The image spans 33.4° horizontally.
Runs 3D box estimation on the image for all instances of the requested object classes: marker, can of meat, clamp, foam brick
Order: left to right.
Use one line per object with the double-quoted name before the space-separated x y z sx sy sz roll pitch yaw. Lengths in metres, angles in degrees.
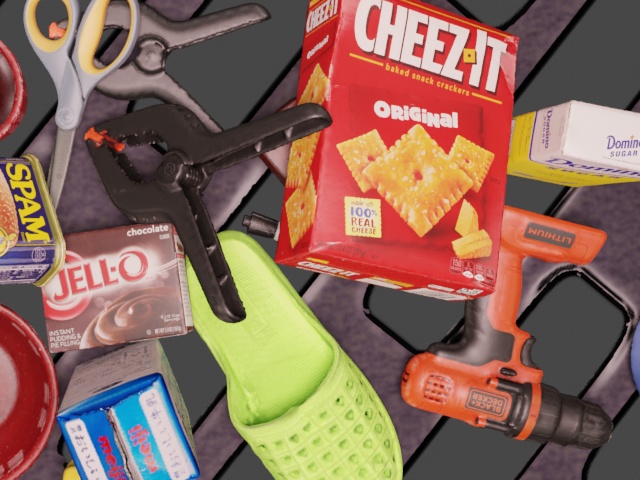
"can of meat" -0.248 -0.015 0.793 0.083 0.058 0.102 -1 62 -44
"clamp" -0.128 -0.134 0.845 0.171 0.039 0.120 5 88 -2
"clamp" -0.092 -0.055 0.790 0.210 0.036 0.164 32 93 34
"foam brick" -0.016 -0.070 0.857 0.051 0.053 0.078 -41 99 -4
"marker" -0.006 0.001 0.879 0.121 0.020 0.020 17 91 -8

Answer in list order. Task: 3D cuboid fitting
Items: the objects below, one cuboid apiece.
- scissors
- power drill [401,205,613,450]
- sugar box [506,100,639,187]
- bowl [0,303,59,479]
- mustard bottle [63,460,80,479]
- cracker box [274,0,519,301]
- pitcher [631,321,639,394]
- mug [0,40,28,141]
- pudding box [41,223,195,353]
"scissors" -0.208 -0.111 0.822 0.096 0.016 0.202 29 98 -2
"power drill" 0.176 0.073 0.889 0.184 0.057 0.187 15 91 -8
"sugar box" 0.197 -0.070 0.824 0.093 0.176 0.048 10 91 -9
"bowl" -0.283 0.118 0.828 0.162 0.055 0.162 0 93 -8
"mustard bottle" -0.146 0.266 0.854 0.096 0.058 0.191 -7 94 -7
"cracker box" 0.063 -0.072 0.815 0.164 0.072 0.213 13 77 -25
"pitcher" 0.358 0.098 0.822 0.149 0.243 0.145 42 84 -14
"mug" -0.263 -0.123 0.804 0.093 0.081 0.117 12 92 -9
"pudding box" -0.160 0.036 0.834 0.113 0.039 0.090 -8 86 3
